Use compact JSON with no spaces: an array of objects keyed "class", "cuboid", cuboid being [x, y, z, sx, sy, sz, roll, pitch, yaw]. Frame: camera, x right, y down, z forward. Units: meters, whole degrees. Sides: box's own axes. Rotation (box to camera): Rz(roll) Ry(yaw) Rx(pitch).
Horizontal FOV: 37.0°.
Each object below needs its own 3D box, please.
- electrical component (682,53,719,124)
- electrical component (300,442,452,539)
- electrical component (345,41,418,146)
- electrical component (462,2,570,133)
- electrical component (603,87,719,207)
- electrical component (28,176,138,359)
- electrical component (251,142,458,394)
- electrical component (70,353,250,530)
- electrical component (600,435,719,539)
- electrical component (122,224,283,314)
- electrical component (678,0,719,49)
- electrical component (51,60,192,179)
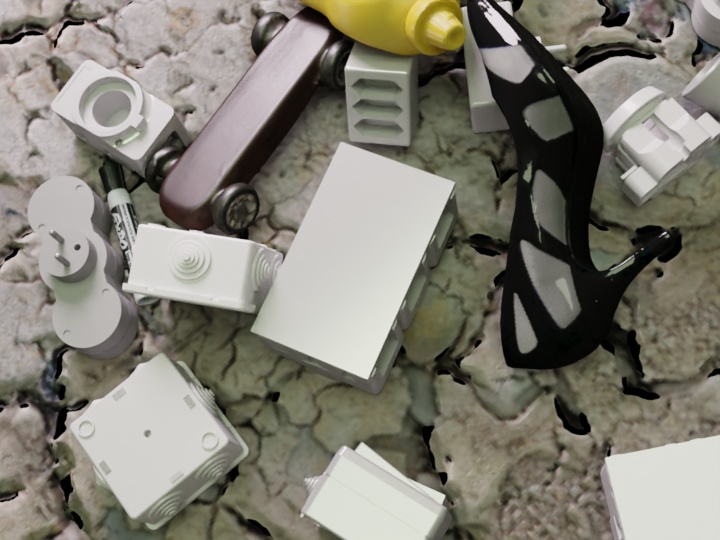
[{"class":"electrical component","cuboid":[0.265,-0.122,0.763,0.055,0.045,0.045,42,82,1]},{"class":"electrical component","cuboid":[0.009,0.155,0.707,0.096,0.061,0.061,29,78,16]},{"class":"electrical component","cuboid":[0.021,-0.142,0.806,0.047,0.065,0.076,6,44,10]},{"class":"electrical component","cuboid":[0.117,-0.152,0.799,0.076,0.047,0.083,-6,71,7]},{"class":"electrical component","cuboid":[0.207,-0.092,0.761,0.078,0.058,0.057,-39,74,-5]},{"class":"electrical component","cuboid":[-0.209,-0.007,0.786,0.052,0.073,0.138,-20,70,2]},{"class":"electrical component","cuboid":[0.000,0.000,0.759,0.089,0.061,0.150,21,76,14]},{"class":"electrical component","cuboid":[-0.140,0.118,0.749,0.100,0.048,0.099,-39,71,-5]},{"class":"electrical component","cuboid":[0.236,0.150,0.675,0.150,0.061,0.089,-12,71,4]},{"class":"electrical component","cuboid":[-0.107,0.001,0.757,0.100,0.100,0.048,9,86,11]},{"class":"electrical component","cuboid":[0.272,-0.201,0.778,0.052,0.073,0.138,-28,70,-1]},{"class":"electrical component","cuboid":[-0.184,-0.116,0.828,0.089,0.055,0.050,31,79,17]}]
